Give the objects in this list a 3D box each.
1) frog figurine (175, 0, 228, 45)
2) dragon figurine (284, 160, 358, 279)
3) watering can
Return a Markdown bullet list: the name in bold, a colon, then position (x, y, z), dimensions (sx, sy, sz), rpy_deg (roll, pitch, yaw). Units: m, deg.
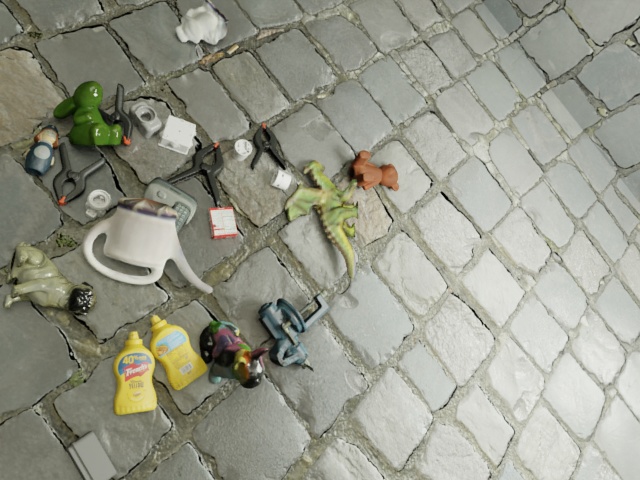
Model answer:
- **frog figurine**: position (-0.391, -0.700, 1.701), dimensions (0.159, 0.124, 0.136), rpy_deg (-43, 105, 3)
- **dragon figurine**: position (0.005, -0.084, 1.661), dimensions (0.243, 0.120, 0.418), rpy_deg (5, 65, -7)
- **watering can**: position (-0.431, 0.014, 1.352), dimensions (0.346, 0.104, 0.224), rpy_deg (15, 90, -18)
